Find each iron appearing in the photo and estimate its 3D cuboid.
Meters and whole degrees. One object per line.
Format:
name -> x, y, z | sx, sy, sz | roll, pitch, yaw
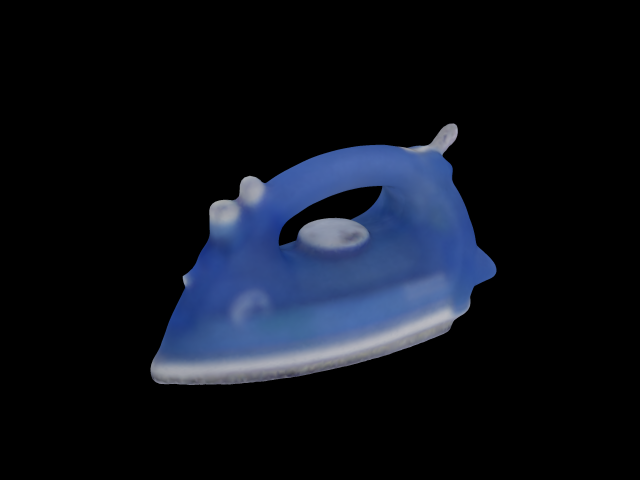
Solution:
iron -> 0.004, 0.001, 0.400 | 0.259, 0.141, 0.118 | -14, 27, -29
